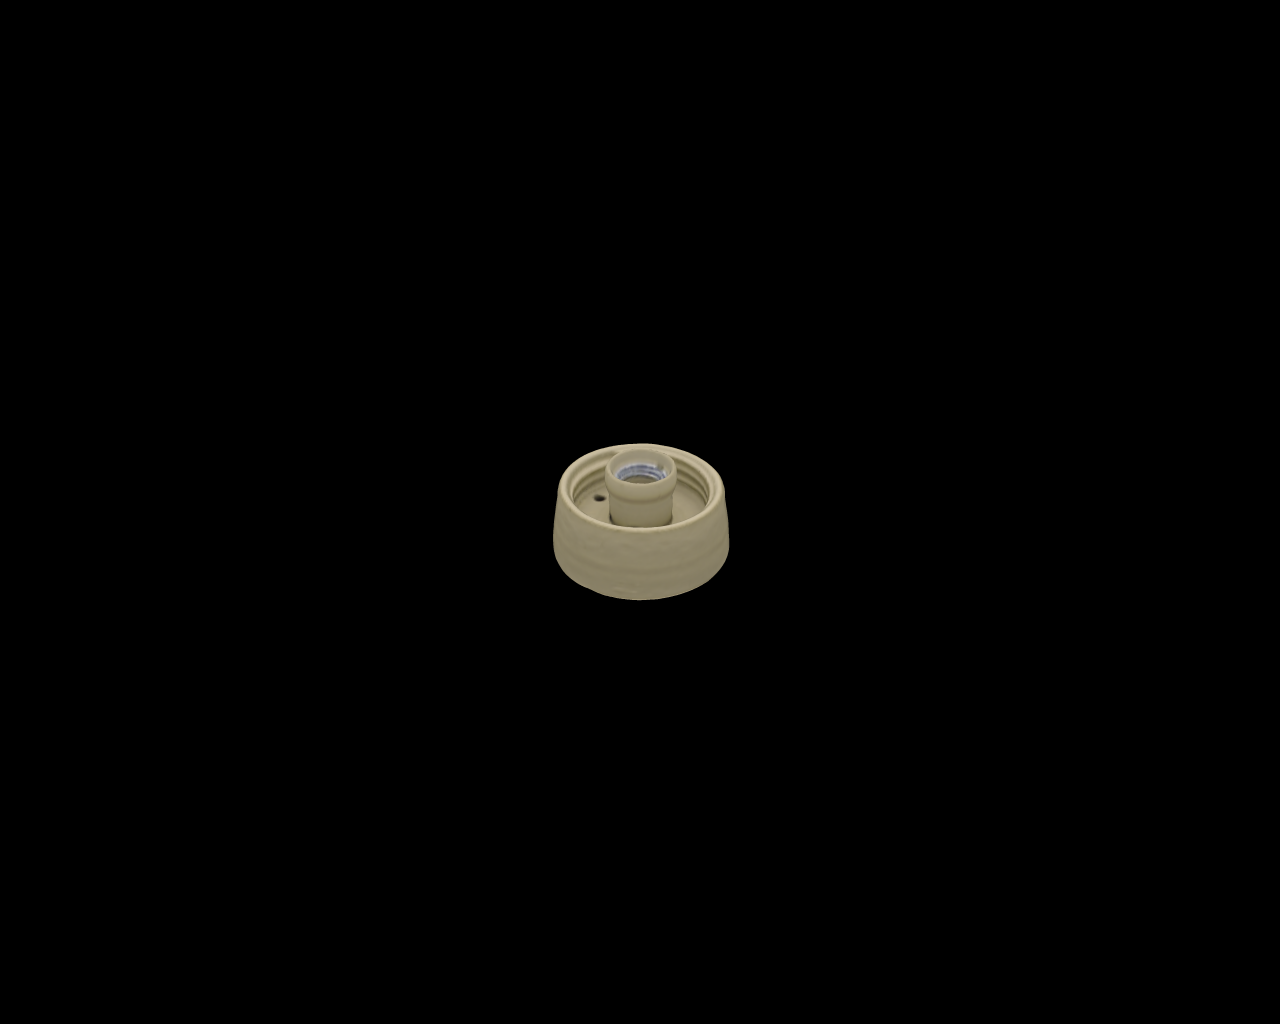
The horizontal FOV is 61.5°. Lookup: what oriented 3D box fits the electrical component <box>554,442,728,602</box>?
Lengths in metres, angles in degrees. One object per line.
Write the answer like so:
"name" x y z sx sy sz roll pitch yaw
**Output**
"electrical component" 0.001 -0.003 0.650 0.108 0.060 0.108 0 34 0
